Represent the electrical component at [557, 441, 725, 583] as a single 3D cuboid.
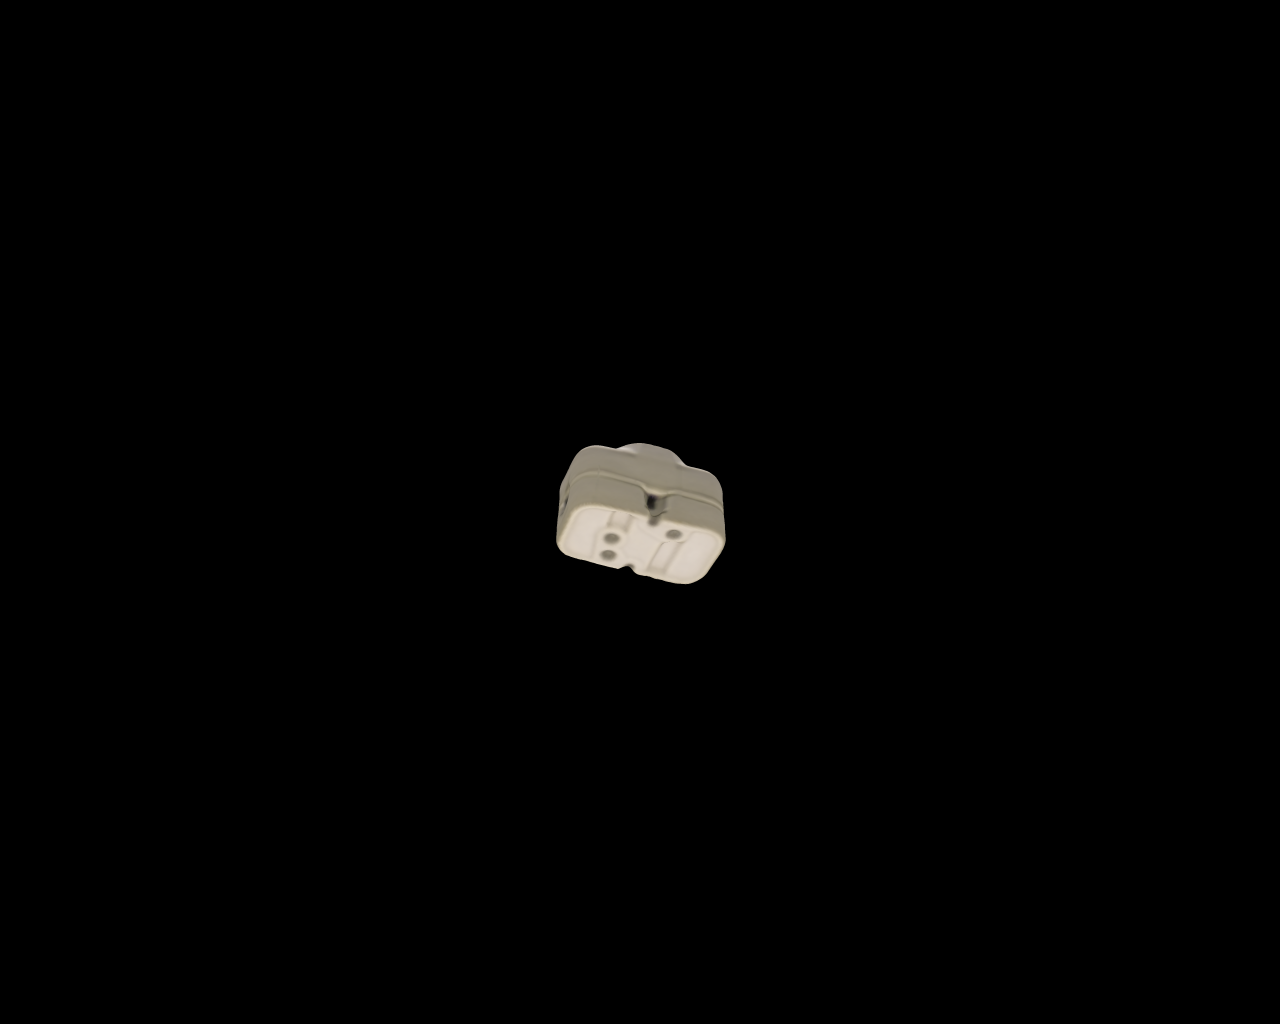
[{"bbox_3d":[0.001,-0.003,0.650,0.095,0.059,0.053,14,-43,-15],"label":"electrical component"}]
